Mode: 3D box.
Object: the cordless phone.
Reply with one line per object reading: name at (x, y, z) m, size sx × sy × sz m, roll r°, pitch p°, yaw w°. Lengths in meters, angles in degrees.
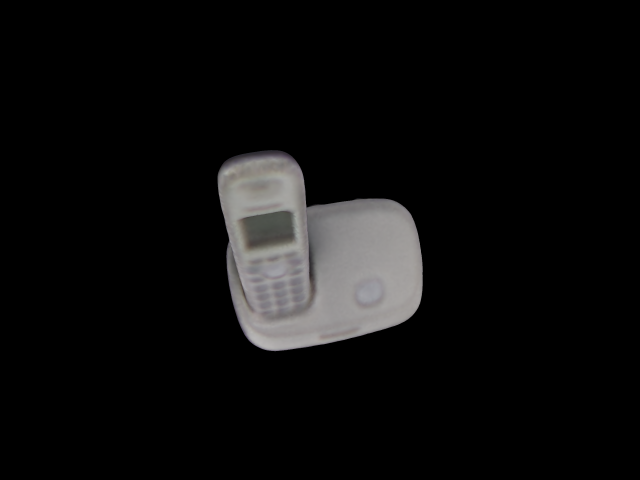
cordless phone at (0.004, 0.001, 0.400) m, size 0.147 × 0.185 × 0.094 m, roll -13°, pitch 62°, yaw -7°
